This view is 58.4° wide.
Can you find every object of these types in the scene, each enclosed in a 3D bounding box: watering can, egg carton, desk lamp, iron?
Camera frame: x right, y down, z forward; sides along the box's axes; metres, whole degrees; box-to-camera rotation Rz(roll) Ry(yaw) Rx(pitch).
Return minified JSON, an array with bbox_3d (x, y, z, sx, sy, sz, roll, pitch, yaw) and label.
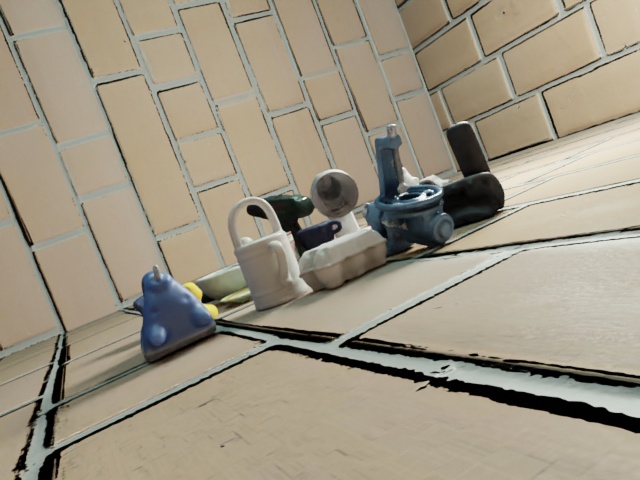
[{"bbox_3d":[-0.106,0.020,1.023,0.172,0.194,0.101,-18,5,43],"label":"watering can"},{"bbox_3d":[0.039,0.033,0.982,0.151,0.069,0.107,-23,4,-32],"label":"egg carton"},{"bbox_3d":[0.043,-0.080,1.505,0.118,0.213,0.203,-21,4,-5],"label":"desk lamp"},{"bbox_3d":[-0.269,0.114,0.972,0.119,0.141,0.257,-23,4,-25],"label":"iron"}]

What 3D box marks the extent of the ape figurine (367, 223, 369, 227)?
[{"bbox_3d":[0.162,-0.062,1.531,0.076,0.092,0.077,-24,5,-40],"label":"ape figurine"}]

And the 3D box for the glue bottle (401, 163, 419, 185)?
[{"bbox_3d":[0.218,-0.118,1.390,0.078,0.173,0.037,-22,4,-14],"label":"glue bottle"}]

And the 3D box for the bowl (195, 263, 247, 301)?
[{"bbox_3d":[-0.204,0.100,1.357,0.167,0.075,0.167,-21,3,2],"label":"bowl"}]

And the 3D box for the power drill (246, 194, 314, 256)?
[{"bbox_3d":[-0.094,-0.027,1.555,0.229,0.208,0.076,-18,5,42],"label":"power drill"}]

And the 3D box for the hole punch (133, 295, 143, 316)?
[{"bbox_3d":[-0.335,0.149,1.251,0.109,0.091,0.100,-24,5,-43],"label":"hole punch"}]

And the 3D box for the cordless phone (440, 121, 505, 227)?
[{"bbox_3d":[0.260,-0.122,1.101,0.147,0.185,0.094,-19,4,26],"label":"cordless phone"}]

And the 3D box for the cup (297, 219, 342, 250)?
[{"bbox_3d":[0.013,0.005,1.366,0.117,0.095,0.092,-19,4,28],"label":"cup"}]

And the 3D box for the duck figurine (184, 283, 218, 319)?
[{"bbox_3d":[-0.250,0.126,1.131,0.078,0.086,0.104,-22,4,-19],"label":"duck figurine"}]

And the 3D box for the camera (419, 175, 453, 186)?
[{"bbox_3d":[0.276,-0.110,1.514,0.142,0.101,0.137,-19,4,33],"label":"camera"}]

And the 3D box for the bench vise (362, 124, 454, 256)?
[{"bbox_3d":[0.122,-0.082,1.016,0.206,0.220,0.122,-18,5,44],"label":"bench vise"}]
